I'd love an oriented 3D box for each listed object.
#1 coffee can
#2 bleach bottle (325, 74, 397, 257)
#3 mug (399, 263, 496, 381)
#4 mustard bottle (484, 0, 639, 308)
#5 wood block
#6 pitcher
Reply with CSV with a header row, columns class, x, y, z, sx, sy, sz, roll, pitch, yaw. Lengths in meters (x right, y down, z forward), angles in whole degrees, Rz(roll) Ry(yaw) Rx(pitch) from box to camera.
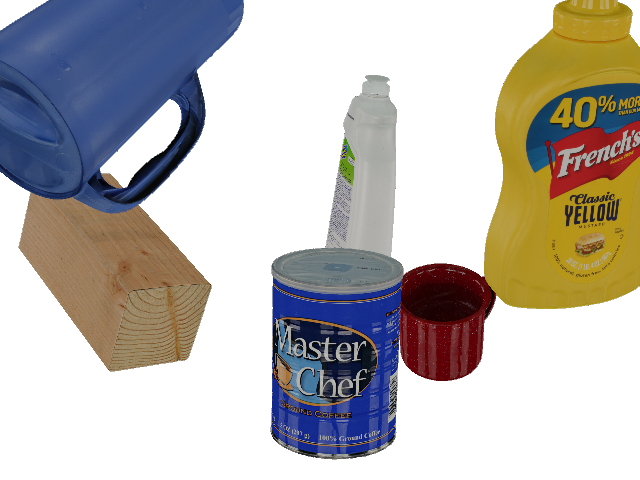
class,x,y,z,sx,sy,sz,roll,pitch,yaw
coffee can,0.012,0.086,0.844,0.103,0.140,0.103,1,15,0
bleach bottle,0.053,-0.063,1.235,0.068,0.251,0.103,-2,23,-20
mug,0.127,0.077,1.046,0.117,0.081,0.093,-29,43,-30
mustard bottle,0.146,-0.057,0.600,0.096,0.192,0.058,-6,28,-10
wood block,-0.204,0.024,1.033,0.090,0.091,0.206,-4,35,-41
pitcher,-0.163,-0.145,0.870,0.145,0.149,0.242,20,49,27
